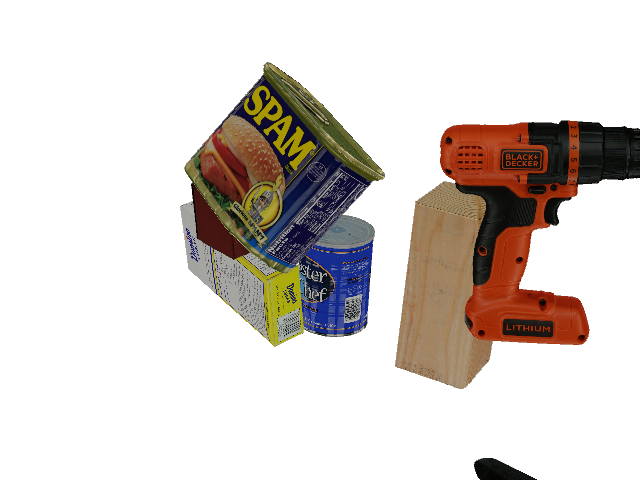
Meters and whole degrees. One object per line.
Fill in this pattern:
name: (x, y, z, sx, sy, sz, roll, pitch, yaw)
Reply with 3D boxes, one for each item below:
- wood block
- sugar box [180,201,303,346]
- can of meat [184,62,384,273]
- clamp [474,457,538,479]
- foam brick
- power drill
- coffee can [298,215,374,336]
wood block: (0.153, 0.050, 1.216, 0.090, 0.206, 0.090, 16, 25, 24)
sugar box: (-0.086, 0.030, 1.153, 0.048, 0.093, 0.176, -23, 41, -26)
can of meat: (-0.025, -0.043, 0.642, 0.057, 0.084, 0.102, 27, 20, -50)
clamp: (0.206, 0.240, 0.844, 0.210, 0.036, 0.164, 0, 33, 25)
foam brick: (-0.058, -0.029, 0.863, 0.078, 0.051, 0.053, -26, 36, -34)
power drill: (0.192, -0.008, 0.893, 0.184, 0.188, 0.057, 2, 17, 10)
coffee can: (0.019, 0.047, 1.473, 0.103, 0.140, 0.103, 2, 24, -1)
